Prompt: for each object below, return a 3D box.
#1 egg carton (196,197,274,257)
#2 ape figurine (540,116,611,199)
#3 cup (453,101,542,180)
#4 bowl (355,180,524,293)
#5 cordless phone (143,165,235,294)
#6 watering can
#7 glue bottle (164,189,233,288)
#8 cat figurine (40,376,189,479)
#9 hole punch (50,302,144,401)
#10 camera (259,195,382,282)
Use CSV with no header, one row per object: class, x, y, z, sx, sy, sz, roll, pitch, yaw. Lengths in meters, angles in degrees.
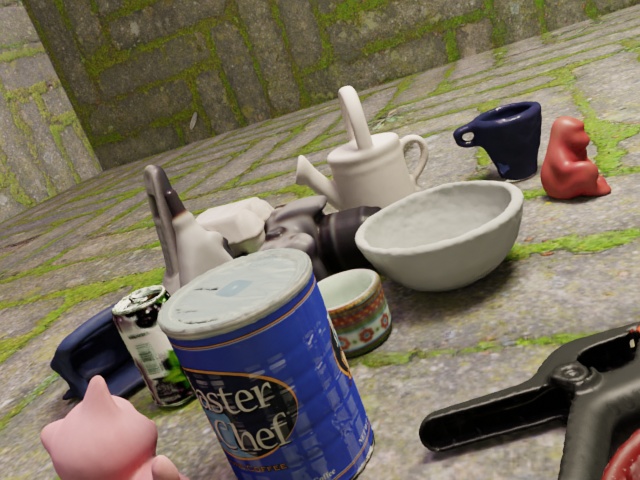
egg carton,-0.143,-0.013,0.899,0.150,0.069,0.107,-12,20,22
ape figurine,0.290,-0.098,0.660,0.075,0.092,0.078,-4,25,40
cup,0.248,-0.127,0.780,0.117,0.095,0.092,-15,19,15
bowl,0.124,0.004,0.571,0.167,0.075,0.167,-18,19,7
cordless phone,-0.176,-0.005,0.727,0.094,0.185,0.147,-30,21,-28
watering can,0.054,-0.105,0.761,0.173,0.194,0.100,-26,20,-18
glue bottle,-0.124,0.025,0.609,0.078,0.173,0.037,-34,23,-34
cat figurine,-0.120,0.144,0.362,0.127,0.118,0.067,0,27,46
hole punch,-0.227,0.111,0.603,0.100,0.091,0.109,1,28,46
camera,0.006,0.002,0.655,0.136,0.101,0.143,-14,20,18
